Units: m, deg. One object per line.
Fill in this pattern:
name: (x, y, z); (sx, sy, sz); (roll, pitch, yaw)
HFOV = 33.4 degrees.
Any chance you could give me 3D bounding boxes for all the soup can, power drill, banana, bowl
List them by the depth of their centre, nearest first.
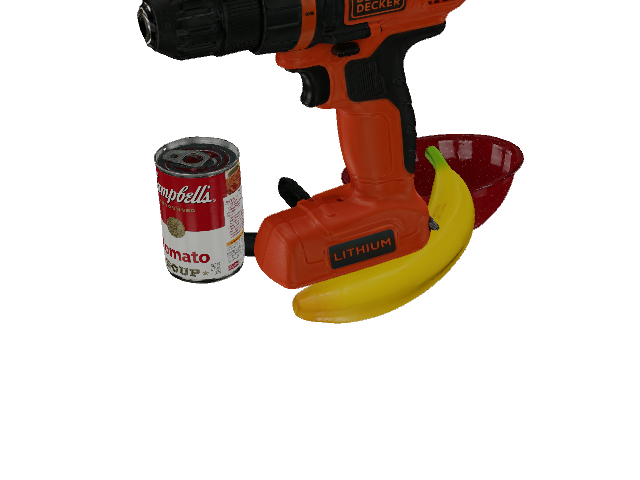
power drill: (-0.003, -0.068, 0.582); (0.184, 0.188, 0.057); (-15, 35, -21)
banana: (0.059, 0.007, 0.750); (0.070, 0.037, 0.197); (27, 48, 19)
soup can: (-0.098, -0.025, 0.871); (0.068, 0.102, 0.068); (-1, 31, 0)
bowl: (0.102, -0.044, 0.952); (0.162, 0.055, 0.162); (-9, 23, 3)

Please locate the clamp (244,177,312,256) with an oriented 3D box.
clamp: (0.005, 0.007, 1.180); (0.210, 0.036, 0.164); (27, 36, 17)
